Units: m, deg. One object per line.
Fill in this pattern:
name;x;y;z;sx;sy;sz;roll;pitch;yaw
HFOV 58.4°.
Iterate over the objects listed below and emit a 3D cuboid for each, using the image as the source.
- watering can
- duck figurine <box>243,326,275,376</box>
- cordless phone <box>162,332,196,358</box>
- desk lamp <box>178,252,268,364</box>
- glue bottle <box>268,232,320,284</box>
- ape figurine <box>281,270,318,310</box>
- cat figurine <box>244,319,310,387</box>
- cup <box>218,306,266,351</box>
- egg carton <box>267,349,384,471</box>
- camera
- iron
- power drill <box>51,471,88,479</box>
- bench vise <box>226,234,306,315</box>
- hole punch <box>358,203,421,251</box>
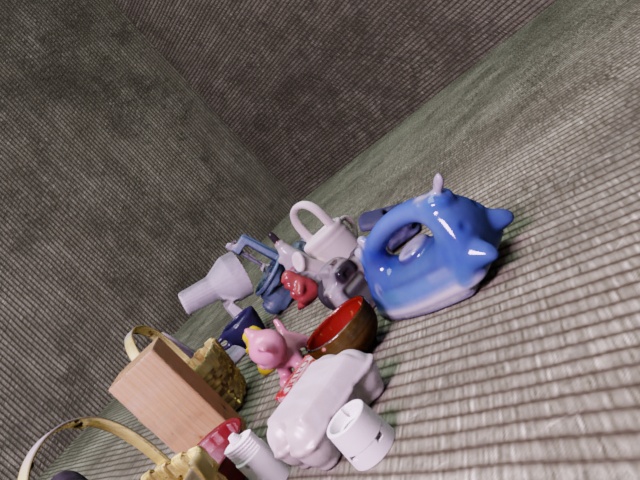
watering can;0.012;0.003;1.164;0.100;0.194;0.173;-38;10;31
duck figurine;-0.111;0.203;1.119;0.077;0.086;0.104;-39;10;25
cordless phone;-0.282;0.263;1.274;0.094;0.185;0.147;-46;9;-20
desk lamp;-0.226;0.165;1.402;0.203;0.213;0.117;-46;9;-16
glue bottle;-0.062;0.048;1.360;0.078;0.173;0.037;-40;9;17
ape figurine;-0.051;0.106;1.296;0.076;0.092;0.078;-42;9;7
cat figurine;-0.073;0.178;0.957;0.067;0.118;0.128;-39;9;23
cup;-0.162;0.217;1.253;0.118;0.095;0.091;-45;9;-10
egg carton;0.006;0.196;0.671;0.150;0.069;0.107;-49;10;-34
camera;0.050;0.067;0.994;0.143;0.101;0.136;-46;9;-21
iron;0.123;0.016;0.771;0.257;0.141;0.119;-34;12;45
power drill;-0.151;0.288;0.466;0.076;0.208;0.229;-47;9;-21
bench vise;-0.118;0.050;1.447;0.208;0.220;0.121;-48;10;-29
hole punch;0.138;-0.037;1.133;0.101;0.091;0.109;-40;9;17
